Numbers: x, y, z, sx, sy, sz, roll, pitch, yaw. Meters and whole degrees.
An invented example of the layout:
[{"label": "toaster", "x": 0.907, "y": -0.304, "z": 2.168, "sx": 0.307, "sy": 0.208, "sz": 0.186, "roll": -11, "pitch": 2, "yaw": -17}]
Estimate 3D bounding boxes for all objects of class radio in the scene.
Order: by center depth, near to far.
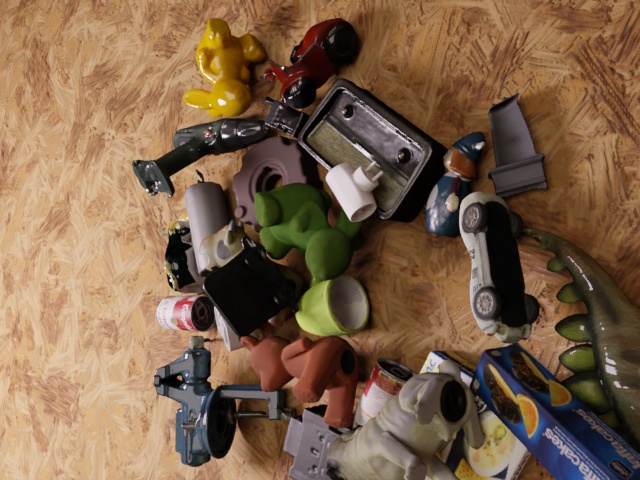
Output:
[{"label": "radio", "x": 0.081, "y": -0.142, "z": 0.834, "sx": 0.230, "sy": 0.073, "sz": 0.131, "roll": 45, "pitch": 111, "yaw": 29}]

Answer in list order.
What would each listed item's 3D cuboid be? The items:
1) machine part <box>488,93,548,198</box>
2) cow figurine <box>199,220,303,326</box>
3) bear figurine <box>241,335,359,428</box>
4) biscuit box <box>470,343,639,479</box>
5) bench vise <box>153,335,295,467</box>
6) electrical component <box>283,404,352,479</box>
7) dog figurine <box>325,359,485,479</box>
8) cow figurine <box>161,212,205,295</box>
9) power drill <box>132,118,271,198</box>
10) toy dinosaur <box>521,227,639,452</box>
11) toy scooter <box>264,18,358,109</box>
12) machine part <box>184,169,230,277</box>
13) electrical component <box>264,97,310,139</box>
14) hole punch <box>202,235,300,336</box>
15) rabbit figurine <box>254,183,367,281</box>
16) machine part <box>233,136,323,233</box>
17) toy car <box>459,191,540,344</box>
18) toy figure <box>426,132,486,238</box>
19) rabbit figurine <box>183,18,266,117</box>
[{"label": "machine part", "x": 0.261, "y": -0.127, "z": 0.731, "sx": 0.084, "sy": 0.039, "sz": 0.139, "roll": -14, "pitch": 77, "yaw": 38}, {"label": "cow figurine", "x": -0.120, "y": 0.048, "z": 0.913, "sx": 0.195, "sy": 0.085, "sz": 0.127, "roll": 27, "pitch": 93, "yaw": 10}, {"label": "bear figurine", "x": -0.042, "y": 0.204, "z": 0.826, "sx": 0.196, "sy": 0.120, "sz": 0.132, "roll": -11, "pitch": 42, "yaw": 33}, {"label": "biscuit box", "x": 0.254, "y": 0.199, "z": 0.580, "sx": 0.203, "sy": 0.059, "sz": 0.062, "roll": 48, "pitch": 134, "yaw": 50}, {"label": "bench vise", "x": -0.161, "y": 0.273, "z": 0.924, "sx": 0.241, "sy": 0.128, "sz": 0.223, "roll": -3, "pitch": 71, "yaw": 14}, {"label": "electrical component", "x": 0.008, "y": 0.323, "z": 0.829, "sx": 0.134, "sy": 0.058, "sz": 0.114, "roll": 12, "pitch": 88, "yaw": 35}, {"label": "dog figurine", "x": 0.094, "y": 0.236, "z": 0.686, "sx": 0.191, "sy": 0.121, "sz": 0.172, "roll": -13, "pitch": 39, "yaw": 53}, {"label": "cow figurine", "x": -0.267, "y": 0.021, "z": 1.040, "sx": 0.068, "sy": 0.098, "sz": 0.167, "roll": -31, "pitch": 67, "yaw": 35}, {"label": "power drill", "x": -0.228, "y": -0.163, "z": 0.992, "sx": 0.232, "sy": 0.085, "sz": 0.207, "roll": 7, "pitch": 45, "yaw": 42}, {"label": "toy dinosaur", "x": 0.360, "y": 0.154, "z": 0.583, "sx": 0.198, "sy": 0.105, "sz": 0.471, "roll": -35, "pitch": 54, "yaw": 31}, {"label": "toy scooter", "x": -0.027, "y": -0.304, "z": 0.918, "sx": 0.135, "sy": 0.075, "sz": 0.184, "roll": 24, "pitch": 75, "yaw": 44}, {"label": "machine part", "x": -0.206, "y": -0.020, "z": 1.016, "sx": 0.079, "sy": 0.079, "sz": 0.243, "roll": -27, "pitch": 69, "yaw": 29}, {"label": "electrical component", "x": -0.057, "y": -0.211, "z": 0.941, "sx": 0.119, "sy": 0.074, "sz": 0.047, "roll": 29, "pitch": 100, "yaw": 30}, {"label": "hole punch", "x": -0.112, "y": 0.082, "z": 0.841, "sx": 0.116, "sy": 0.092, "sz": 0.142, "roll": -35, "pitch": 84, "yaw": -17}, {"label": "rabbit figurine", "x": -0.002, "y": -0.002, "z": 0.823, "sx": 0.170, "sy": 0.159, "sz": 0.121, "roll": 51, "pitch": 149, "yaw": 40}, {"label": "machine part", "x": -0.078, "y": -0.096, "z": 0.951, "sx": 0.180, "sy": 0.056, "sz": 0.179, "roll": -6, "pitch": 79, "yaw": 33}, {"label": "toy car", "x": 0.224, "y": 0.032, "z": 0.684, "sx": 0.056, "sy": 0.073, "sz": 0.202, "roll": 139, "pitch": 136, "yaw": -55}, {"label": "toy figure", "x": 0.191, "y": -0.080, "z": 0.754, "sx": 0.064, "sy": 0.058, "sz": 0.154, "roll": 24, "pitch": 99, "yaw": 67}, {"label": "rabbit figurine", "x": -0.184, "y": -0.299, "z": 1.009, "sx": 0.162, "sy": 0.121, "sz": 0.173, "roll": -33, "pitch": 63, "yaw": 27}]
